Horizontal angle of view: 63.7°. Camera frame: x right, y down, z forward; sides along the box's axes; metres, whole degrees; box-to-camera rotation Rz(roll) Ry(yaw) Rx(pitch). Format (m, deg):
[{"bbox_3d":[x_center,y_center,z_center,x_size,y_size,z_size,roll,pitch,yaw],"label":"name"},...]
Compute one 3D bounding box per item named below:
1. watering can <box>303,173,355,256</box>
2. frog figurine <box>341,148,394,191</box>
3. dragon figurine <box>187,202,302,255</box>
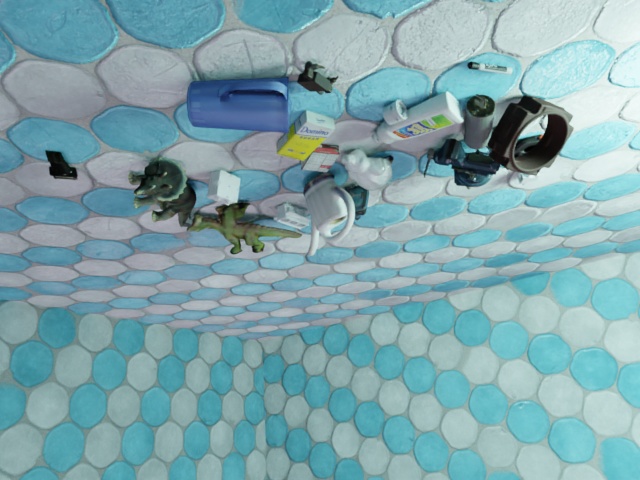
[{"bbox_3d":[0.005,-0.087,1.734,0.104,0.227,0.342,-12,163,-33],"label":"watering can"},{"bbox_3d":[0.142,-0.217,1.584,0.137,0.123,0.159,1,178,40],"label":"frog figurine"},{"bbox_3d":[-0.282,-0.058,1.905,0.410,0.125,0.237,-7,149,2],"label":"dragon figurine"}]
